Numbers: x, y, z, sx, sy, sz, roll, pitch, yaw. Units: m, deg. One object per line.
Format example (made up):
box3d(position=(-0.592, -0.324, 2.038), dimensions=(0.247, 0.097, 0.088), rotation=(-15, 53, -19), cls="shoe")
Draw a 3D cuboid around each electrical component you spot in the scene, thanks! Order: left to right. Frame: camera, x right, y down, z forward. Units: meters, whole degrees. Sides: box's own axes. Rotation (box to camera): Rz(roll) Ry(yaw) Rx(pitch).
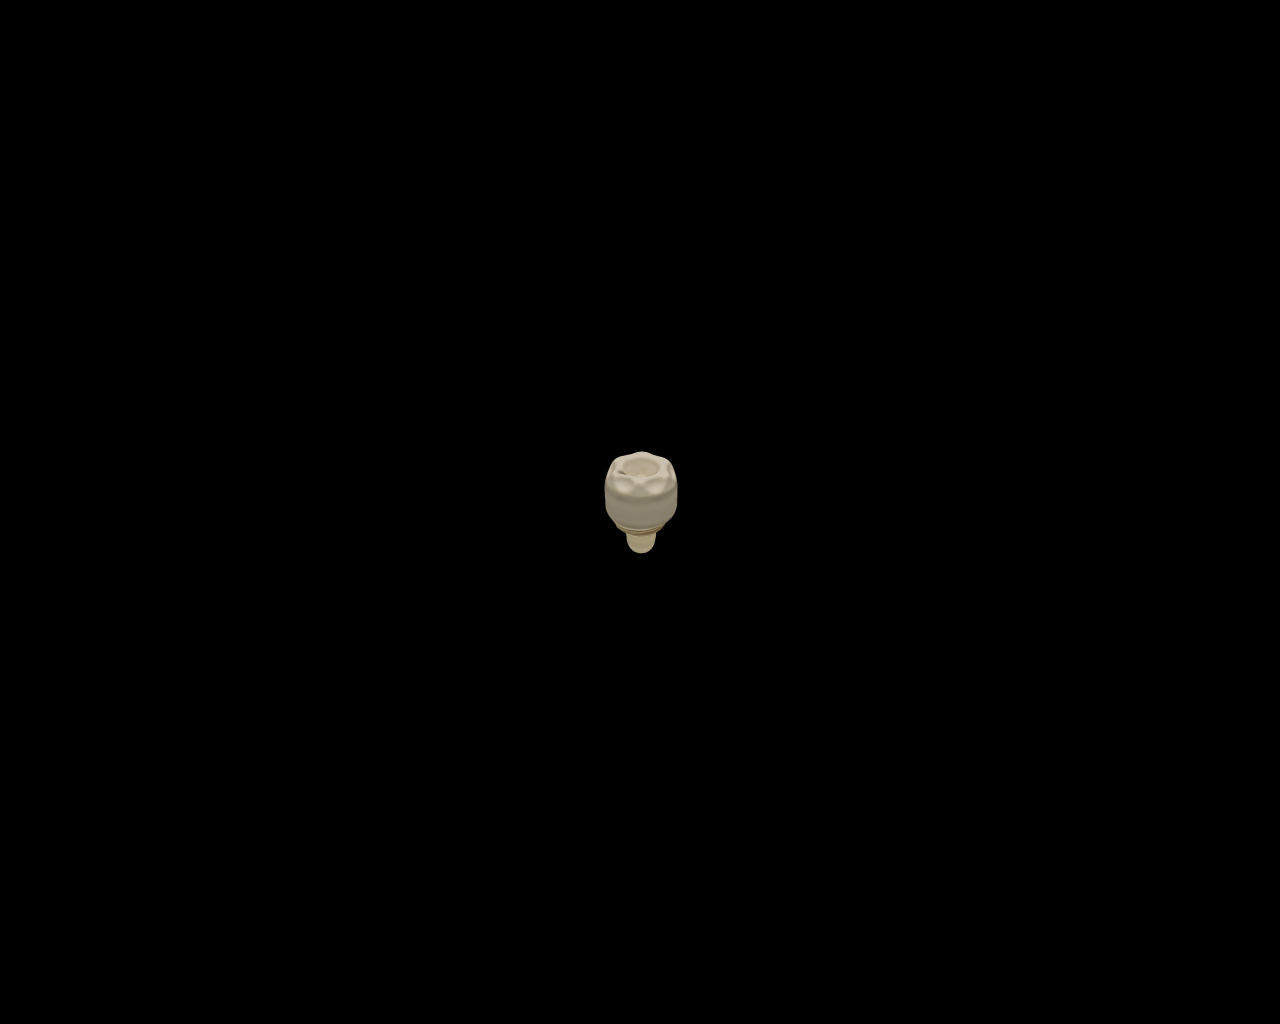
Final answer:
box3d(position=(0.001, -0.003, 0.650), dimensions=(0.043, 0.062, 0.043), rotation=(0, 34, 0), cls="electrical component")
